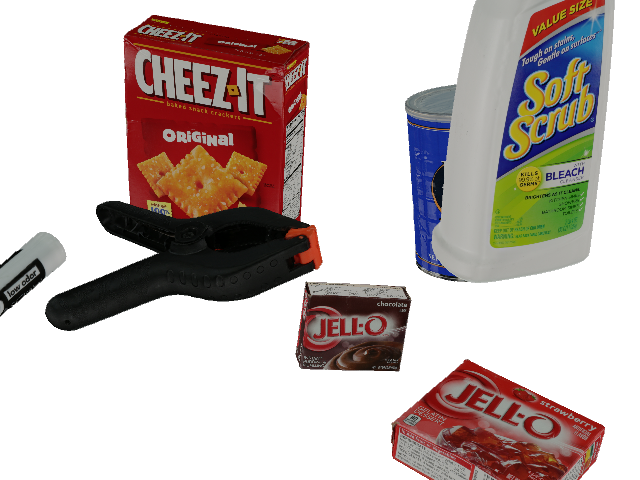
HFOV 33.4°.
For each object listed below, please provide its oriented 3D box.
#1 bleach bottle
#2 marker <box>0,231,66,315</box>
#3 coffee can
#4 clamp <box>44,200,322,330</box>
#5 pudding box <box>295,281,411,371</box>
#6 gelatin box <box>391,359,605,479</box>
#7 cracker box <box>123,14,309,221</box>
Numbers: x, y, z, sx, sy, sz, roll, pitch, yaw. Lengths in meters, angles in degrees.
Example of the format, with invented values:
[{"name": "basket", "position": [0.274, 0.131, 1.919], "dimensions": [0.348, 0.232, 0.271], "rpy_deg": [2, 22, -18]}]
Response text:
[{"name": "bleach bottle", "position": [0.122, -0.102, 0.636], "dimensions": [0.102, 0.251, 0.068], "rpy_deg": [-10, 29, -15]}, {"name": "marker", "position": [-0.162, 0.037, 0.482], "dimensions": [0.020, 0.020, 0.121], "rpy_deg": [0, 34, 39]}, {"name": "coffee can", "position": [0.125, -0.050, 0.881], "dimensions": [0.103, 0.140, 0.103], "rpy_deg": [-5, 21, 2]}, {"name": "clamp", "position": [-0.088, 0.016, 0.674], "dimensions": [0.172, 0.039, 0.120], "rpy_deg": [0, 43, 21]}, {"name": "pudding box", "position": [0.035, 0.092, 1.142], "dimensions": [0.113, 0.090, 0.039], "rpy_deg": [2, 26, -11]}, {"name": "gelatin box", "position": [0.093, 0.107, 0.568], "dimensions": [0.089, 0.030, 0.073], "rpy_deg": [26, 38, 31]}, {"name": "cracker box", "position": [-0.102, -0.094, 1.030], "dimensions": [0.164, 0.214, 0.072], "rpy_deg": [12, 32, 14]}]
